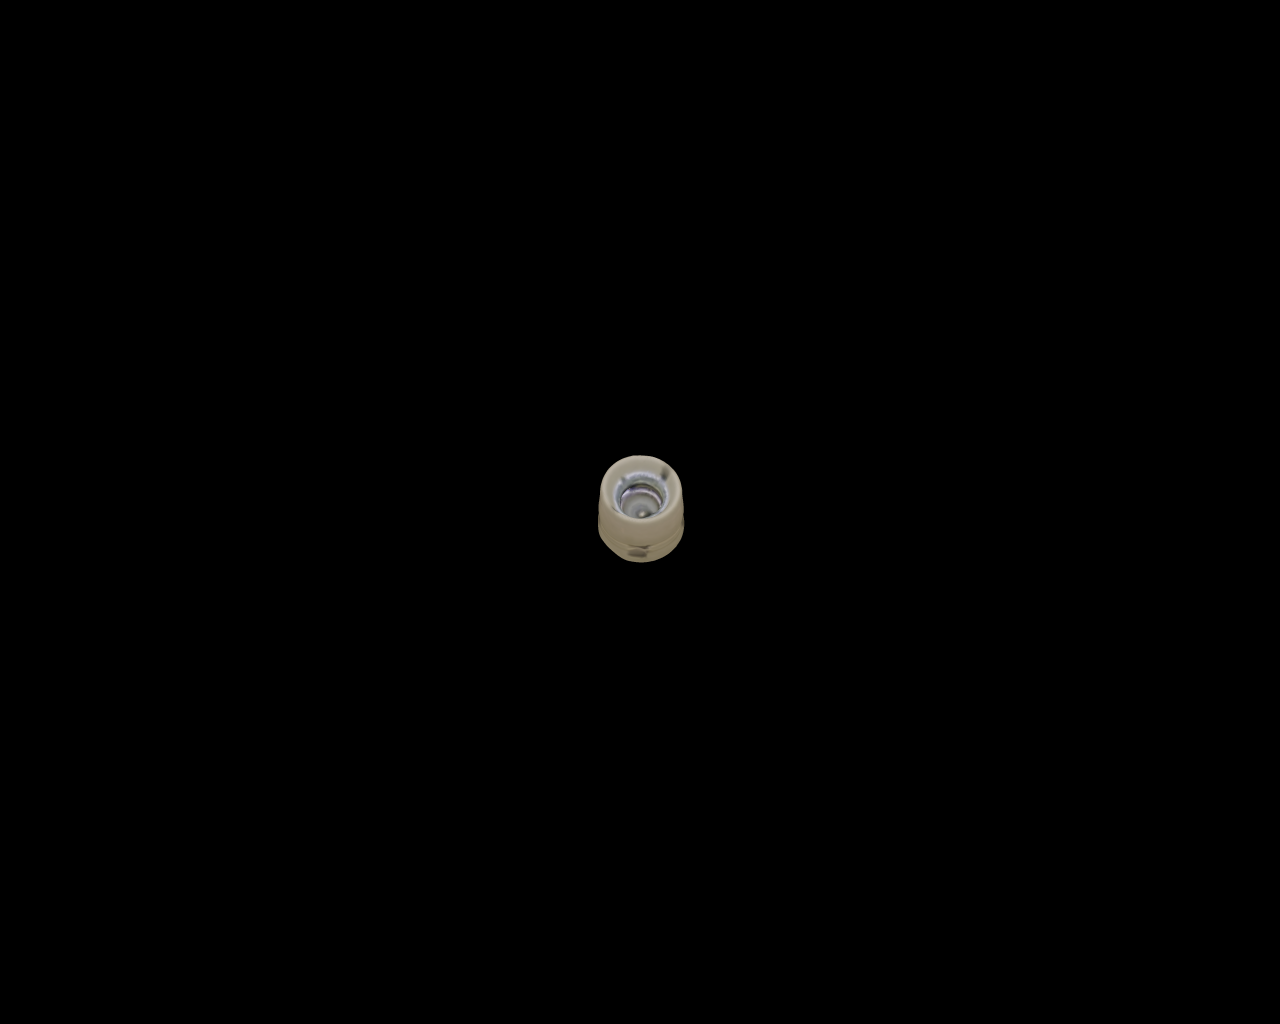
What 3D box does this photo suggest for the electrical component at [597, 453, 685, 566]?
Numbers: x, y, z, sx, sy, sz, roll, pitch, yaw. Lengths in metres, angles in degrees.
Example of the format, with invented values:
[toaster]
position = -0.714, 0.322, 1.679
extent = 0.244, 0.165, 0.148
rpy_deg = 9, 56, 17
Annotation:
[electrical component]
position = 0.001, -0.003, 0.650
extent = 0.055, 0.055, 0.047
rpy_deg = 0, -30, 0
